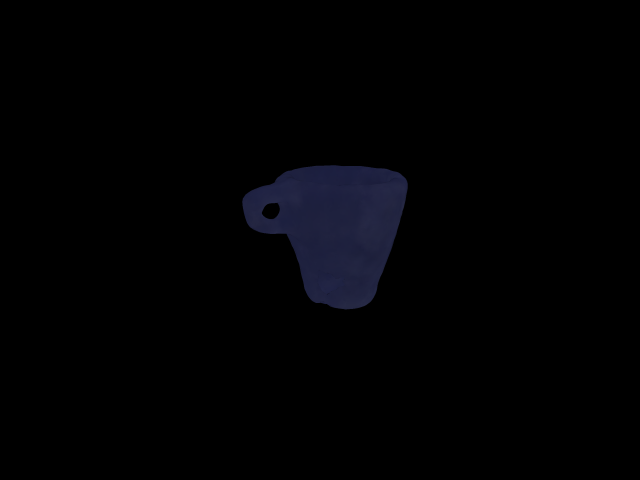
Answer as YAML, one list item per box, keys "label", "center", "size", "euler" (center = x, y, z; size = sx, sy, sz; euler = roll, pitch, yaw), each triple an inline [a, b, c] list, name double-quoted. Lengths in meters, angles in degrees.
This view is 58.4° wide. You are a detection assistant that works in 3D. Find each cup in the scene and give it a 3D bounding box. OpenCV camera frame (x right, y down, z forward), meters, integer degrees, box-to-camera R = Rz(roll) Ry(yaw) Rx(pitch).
- label: "cup"
  center: [0.004, 0.001, 0.400]
  size: [0.118, 0.095, 0.091]
  euler: [-9, 19, -28]
